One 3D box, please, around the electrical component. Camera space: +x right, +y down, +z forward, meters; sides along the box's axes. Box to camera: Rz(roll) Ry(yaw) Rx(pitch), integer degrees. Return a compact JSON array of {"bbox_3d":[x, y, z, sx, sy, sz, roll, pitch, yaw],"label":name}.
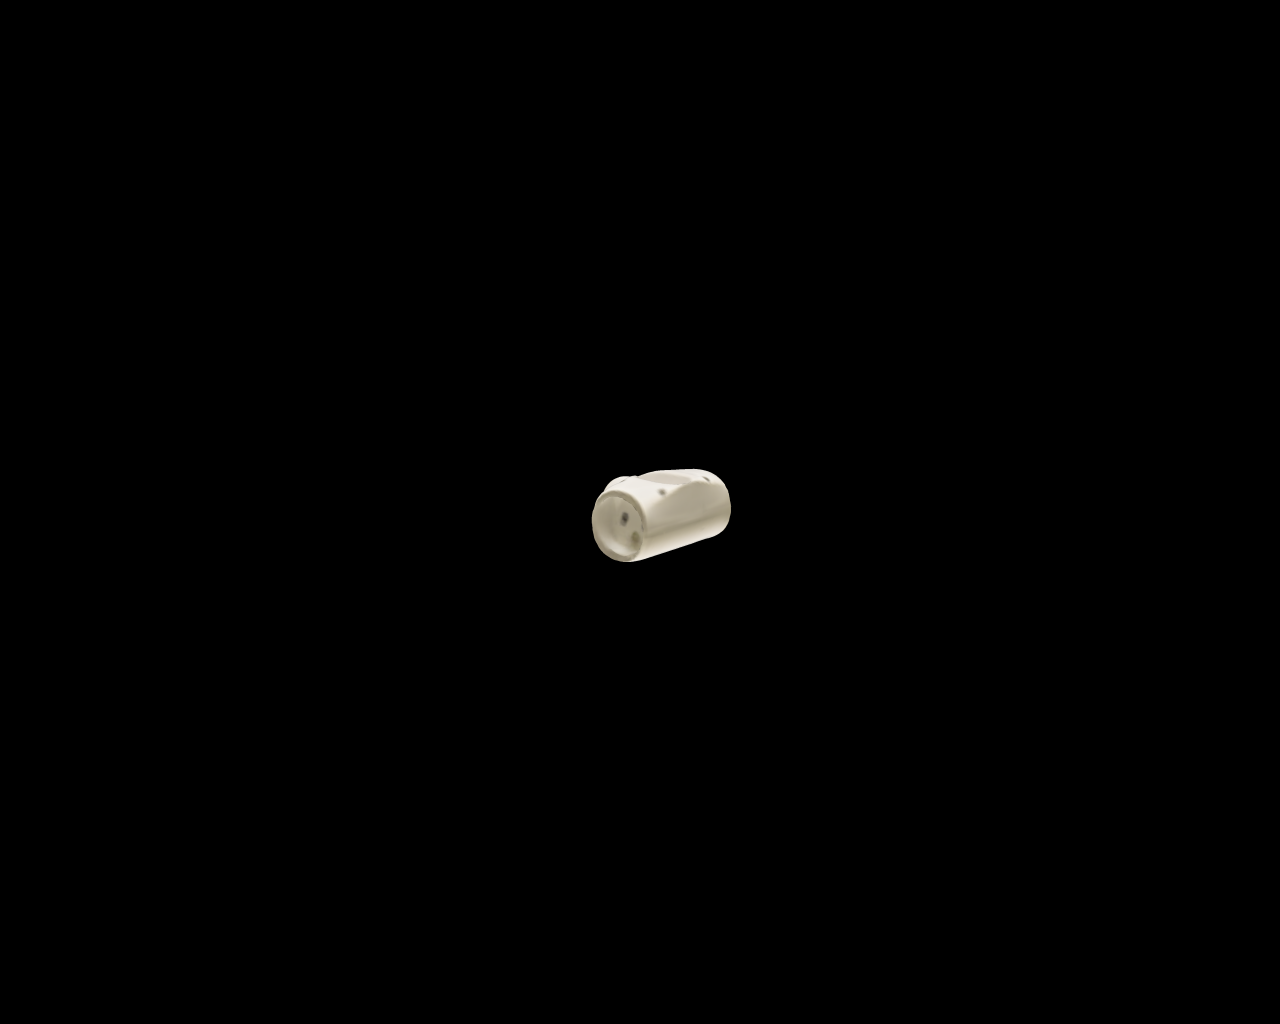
[{"bbox_3d":[0.001,-0.003,0.650,0.079,0.043,0.077,14,20,42],"label":"electrical component"}]
